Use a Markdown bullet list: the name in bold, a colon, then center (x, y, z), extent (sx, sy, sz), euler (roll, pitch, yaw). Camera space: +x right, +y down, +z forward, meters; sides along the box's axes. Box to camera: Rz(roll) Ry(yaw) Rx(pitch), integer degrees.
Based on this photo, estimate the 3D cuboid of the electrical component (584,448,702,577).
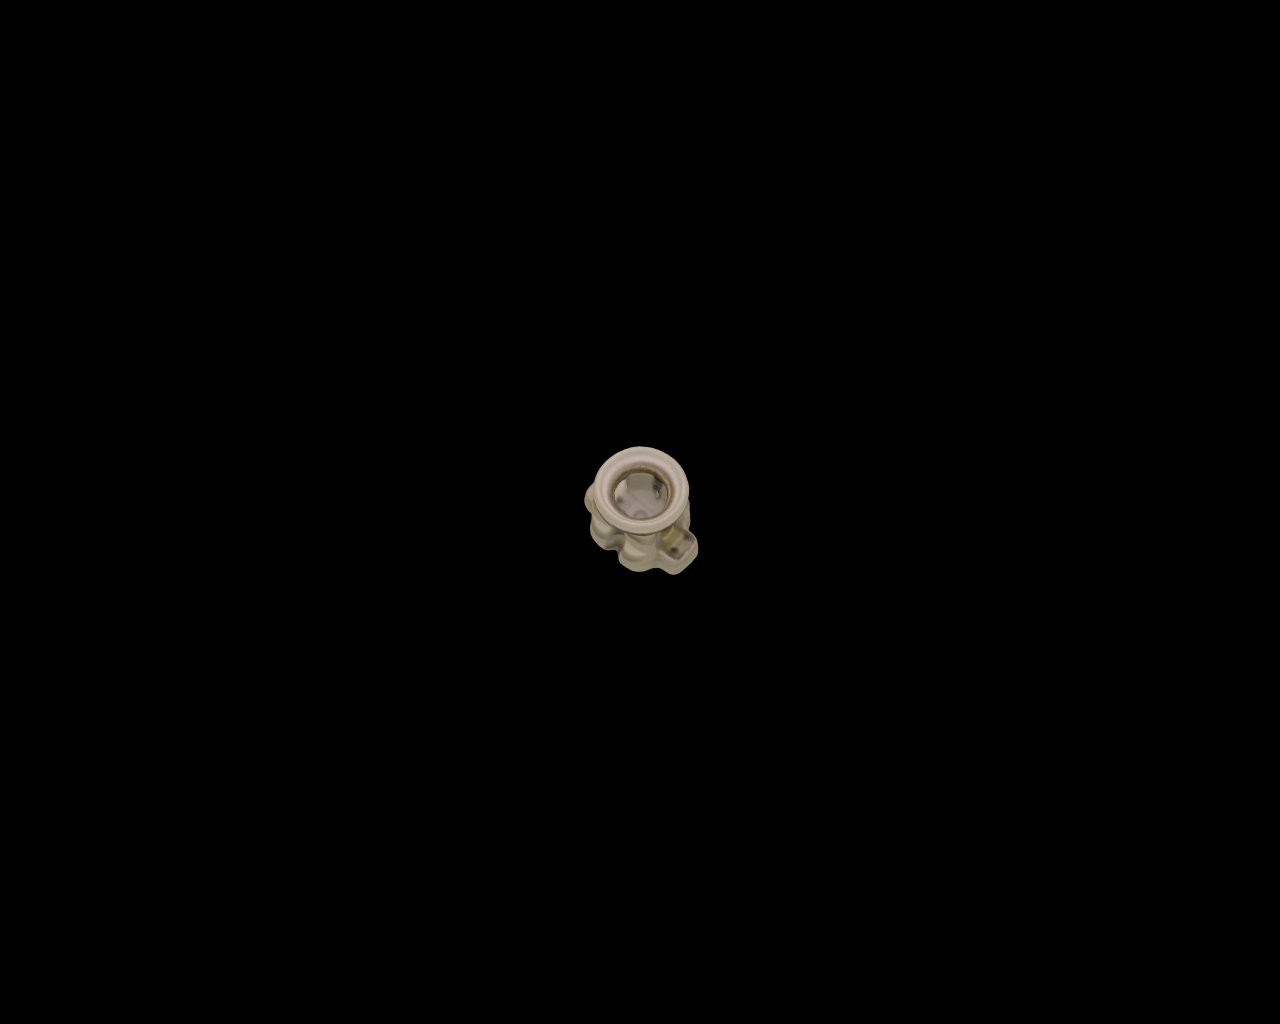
- **electrical component**: center (0.001, -0.003, 0.650), extent (0.078, 0.058, 0.056), euler (38, -21, 18)
